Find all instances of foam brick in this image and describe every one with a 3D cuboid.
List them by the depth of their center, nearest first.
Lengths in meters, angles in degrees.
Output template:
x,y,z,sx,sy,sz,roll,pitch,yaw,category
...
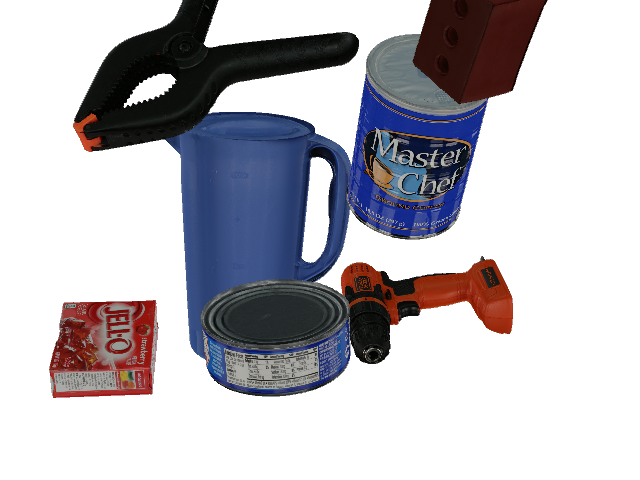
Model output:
x,y,z,sx,sy,sz,roll,pitch,yaw,category
0.102,-0.137,0.691,0.051,0.078,0.053,-20,52,-32,foam brick

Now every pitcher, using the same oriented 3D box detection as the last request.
x,y,z,sx,sy,sz,roll,pitch,yaw,category
-0.065,-0.002,1.061,0.144,0.243,0.149,-9,21,-31,pitcher

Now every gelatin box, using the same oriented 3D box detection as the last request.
x,y,z,sx,sy,sz,roll,pitch,yaw,category
-0.161,0.080,0.806,0.073,0.030,0.089,-1,31,-4,gelatin box

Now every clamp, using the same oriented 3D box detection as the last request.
x,y,z,sx,sy,sz,roll,pitch,yaw,category
-0.087,-0.131,0.790,0.165,0.209,0.036,36,-20,25,clamp

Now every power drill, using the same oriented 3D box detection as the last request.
x,y,z,sx,sy,sz,roll,pitch,yaw,category
0.117,0.076,1.204,0.187,0.057,0.184,-3,28,-2,power drill

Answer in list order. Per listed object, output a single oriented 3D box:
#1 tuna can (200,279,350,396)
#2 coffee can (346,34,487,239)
x,y,z,sx,sy,sz,roll,pitch,yaw,category
-0.025,0.055,0.614,0.086,0.034,0.086,-3,23,1,tuna can
0.080,-0.086,0.894,0.102,0.140,0.103,4,44,-4,coffee can
